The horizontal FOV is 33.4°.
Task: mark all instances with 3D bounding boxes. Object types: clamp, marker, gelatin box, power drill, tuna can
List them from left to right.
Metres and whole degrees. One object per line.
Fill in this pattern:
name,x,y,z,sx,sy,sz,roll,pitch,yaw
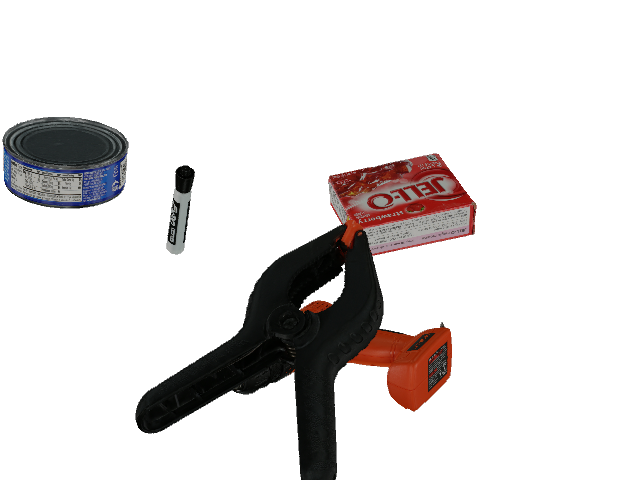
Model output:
tuna can,-0.179,-0.055,0.750,0.086,0.034,0.086,7,28,-4
marker,-0.142,-0.031,1.082,0.020,0.020,0.121,0,-40,-14
clamp,-0.009,0.063,0.594,0.120,0.171,0.039,28,-26,25
power drill,0.021,0.115,1.046,0.188,0.057,0.184,9,22,28
gelatin box,0.058,-0.027,0.768,0.089,0.030,0.073,-12,36,-10
